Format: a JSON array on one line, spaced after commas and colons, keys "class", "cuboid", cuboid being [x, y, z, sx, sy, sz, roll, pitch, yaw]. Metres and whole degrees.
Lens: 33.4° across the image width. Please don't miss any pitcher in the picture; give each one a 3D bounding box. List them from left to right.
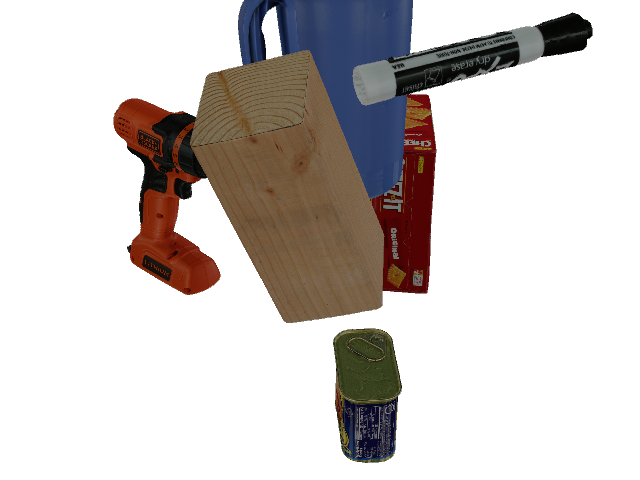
[{"class": "pitcher", "cuboid": [0.016, -0.159, 1.026, 0.149, 0.243, 0.145, 7, 38, 13]}]

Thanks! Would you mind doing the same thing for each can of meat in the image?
[{"class": "can of meat", "cuboid": [0.043, 0.148, 1.015, 0.057, 0.084, 0.102, -3, 35, -3]}]

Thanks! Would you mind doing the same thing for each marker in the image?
[{"class": "marker", "cuboid": [0.075, -0.088, 0.511, 0.121, 0.020, 0.020, -16, 3, -12]}]

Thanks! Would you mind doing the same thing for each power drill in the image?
[{"class": "power drill", "cuboid": [-0.141, -0.041, 1.110, 0.185, 0.188, 0.057, 28, 37, 34]}]

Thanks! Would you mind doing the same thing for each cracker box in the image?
[{"class": "cracker box", "cuboid": [0.090, -0.060, 1.205, 0.072, 0.164, 0.213, 2, 23, 4]}]

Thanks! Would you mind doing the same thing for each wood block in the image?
[{"class": "wood block", "cuboid": [-0.019, -0.036, 0.861, 0.090, 0.090, 0.206, -10, -46, 16]}]
